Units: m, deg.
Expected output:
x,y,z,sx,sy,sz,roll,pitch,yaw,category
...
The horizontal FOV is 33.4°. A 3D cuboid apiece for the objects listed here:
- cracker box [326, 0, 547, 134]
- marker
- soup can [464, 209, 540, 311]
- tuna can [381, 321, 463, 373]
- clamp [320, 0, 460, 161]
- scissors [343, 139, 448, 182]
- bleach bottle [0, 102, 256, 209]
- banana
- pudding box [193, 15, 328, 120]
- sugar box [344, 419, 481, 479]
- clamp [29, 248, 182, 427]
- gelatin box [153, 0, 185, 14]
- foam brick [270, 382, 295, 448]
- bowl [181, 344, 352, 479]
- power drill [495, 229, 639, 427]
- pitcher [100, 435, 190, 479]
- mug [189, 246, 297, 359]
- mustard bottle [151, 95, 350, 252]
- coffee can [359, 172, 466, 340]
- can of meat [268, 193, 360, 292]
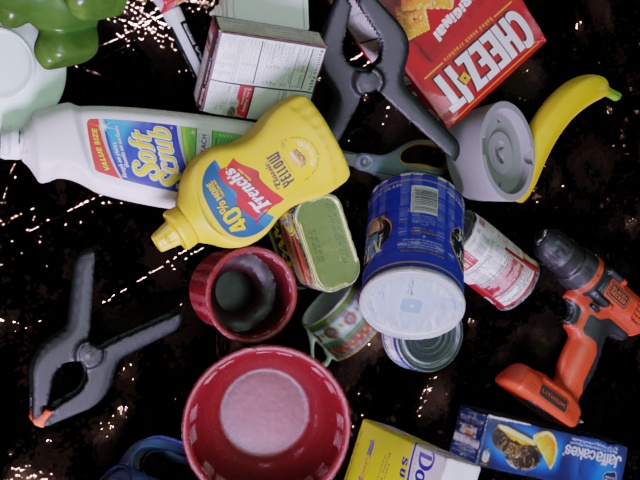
x,y,z,sx,sy,sz,roll,pitch,yaw,category
0.118,-0.246,1.129,0.164,0.072,0.213,-42,107,-15,cracker box
-0.121,-0.173,1.059,0.020,0.020,0.121,-30,103,-19,marker
0.181,0.022,1.167,0.102,0.069,0.068,37,78,-19,soup can
0.112,0.101,1.159,0.086,0.034,0.086,-1,92,-23,tuna can
0.058,-0.158,1.075,0.164,0.036,0.210,-6,108,-5,clamp
0.054,-0.064,1.139,0.201,0.016,0.096,-6,94,-22,scissors
-0.176,-0.075,1.018,0.250,0.068,0.102,3,91,-21,bleach bottle
0.273,-0.129,1.217,0.197,0.037,0.069,-44,106,-16,banana
-0.058,-0.162,1.032,0.113,0.039,0.090,4,122,-23,pudding box
0.086,0.246,1.076,0.048,0.176,0.093,19,84,-23,sugar box
-0.212,0.107,1.021,0.120,0.039,0.171,28,85,-15,clamp
-0.146,-0.276,1.031,0.073,0.030,0.089,-36,91,-18,gelatin box
-0.026,0.168,1.094,0.052,0.051,0.078,-19,98,-22,foam brick
-0.052,0.174,1.030,0.162,0.055,0.162,-1,97,-5,bowl
0.278,0.103,1.216,0.184,0.057,0.187,37,78,-20,power drill
-0.108,0.303,1.030,0.242,0.145,0.149,25,106,-25,pitcher
-0.082,0.063,1.050,0.093,0.082,0.117,9,88,-23,mug
-0.072,-0.048,0.990,0.191,0.058,0.096,-34,108,-13,mustard bottle
0.095,0.015,1.077,0.102,0.103,0.140,29,42,-21,coffee can
-0.007,0.001,1.078,0.057,0.084,0.102,-22,100,-21,can of meat
